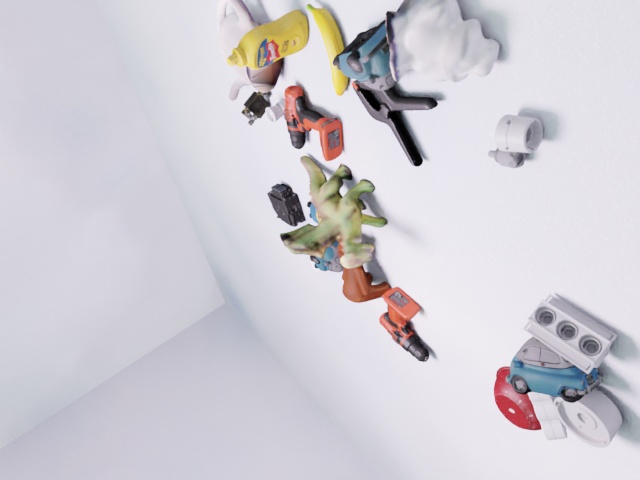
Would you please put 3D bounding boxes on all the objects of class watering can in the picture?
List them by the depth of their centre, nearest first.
[{"bbox_3d":[-0.187,-0.456,1.324,0.227,0.105,0.339,46,155,26],"label":"watering can"}]

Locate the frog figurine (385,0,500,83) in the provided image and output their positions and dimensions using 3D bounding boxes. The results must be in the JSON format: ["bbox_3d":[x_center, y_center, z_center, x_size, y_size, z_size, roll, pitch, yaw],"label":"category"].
[{"bbox_3d":[0.187,-0.304,0.774,0.159,0.125,0.134,5,124,18],"label":"frog figurine"}]

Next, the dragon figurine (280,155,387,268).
[{"bbox_3d":[0.004,-0.064,1.268,0.416,0.245,0.119,36,154,39],"label":"dragon figurine"}]
